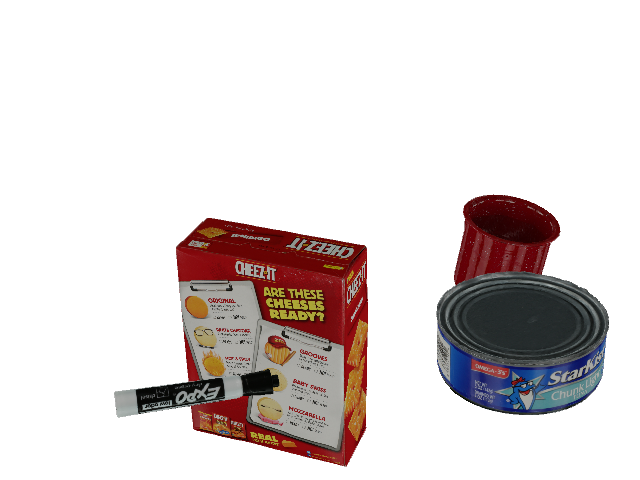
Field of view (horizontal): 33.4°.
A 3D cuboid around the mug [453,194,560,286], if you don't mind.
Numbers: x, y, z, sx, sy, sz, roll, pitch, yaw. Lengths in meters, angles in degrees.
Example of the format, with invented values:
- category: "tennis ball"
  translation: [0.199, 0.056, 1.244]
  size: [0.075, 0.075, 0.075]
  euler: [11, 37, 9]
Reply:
- category: "mug"
  translation: [0.171, 0.007, 1.040]
  size: [0.093, 0.081, 0.117]
  euler: [-6, 34, -23]

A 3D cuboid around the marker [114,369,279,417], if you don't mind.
- category: "marker"
  translation: [-0.090, 0.112, 0.785]
  size: [0.121, 0.020, 0.020]
  euler: [-7, 1, -11]

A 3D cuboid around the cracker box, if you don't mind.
- category: "cracker box"
  translation: [-0.041, 0.095, 1.002]
  size: [0.164, 0.214, 0.072]
  euler: [10, 32, 18]

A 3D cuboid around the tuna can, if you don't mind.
- category: "tuna can"
  translation: [0.102, 0.051, 0.545]
  size: [0.086, 0.034, 0.086]
  euler: [-2, 28, 1]
